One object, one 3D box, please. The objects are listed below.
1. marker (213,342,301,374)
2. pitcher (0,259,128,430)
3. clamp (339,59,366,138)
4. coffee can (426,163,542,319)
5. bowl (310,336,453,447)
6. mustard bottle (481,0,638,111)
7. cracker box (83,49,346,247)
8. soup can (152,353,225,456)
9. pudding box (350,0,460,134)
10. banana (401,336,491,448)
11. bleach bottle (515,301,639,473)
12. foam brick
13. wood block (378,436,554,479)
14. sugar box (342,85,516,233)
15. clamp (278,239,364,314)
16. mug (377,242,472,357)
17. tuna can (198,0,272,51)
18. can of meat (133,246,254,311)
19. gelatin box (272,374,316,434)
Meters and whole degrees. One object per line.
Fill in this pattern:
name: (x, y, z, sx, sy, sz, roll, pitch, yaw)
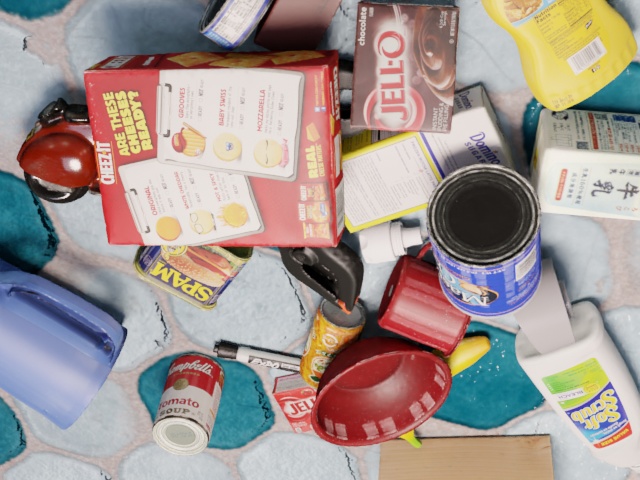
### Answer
marker: (-0.064, 0.138, 1.238, 0.121, 0.020, 0.020, 12, 129, -2)
pitcher: (-0.338, 0.088, 1.167, 0.242, 0.145, 0.149, 35, 91, -16)
clamp: (-0.014, -0.135, 0.998, 0.171, 0.039, 0.120, -16, 130, 12)
coffee can: (0.157, 0.004, 1.007, 0.103, 0.103, 0.140, -4, 156, 10)
bowl: (0.060, 0.156, 1.163, 0.162, 0.055, 0.162, -12, 136, -12)
mustard bottle: (0.187, -0.208, 0.895, 0.096, 0.058, 0.191, -36, 119, 4)
cracker box: (-0.087, -0.081, 0.945, 0.214, 0.072, 0.164, 1, 112, 11)
soup can: (-0.152, 0.191, 1.240, 0.068, 0.102, 0.068, 4, 129, 5)
pudding box: (0.075, -0.152, 0.946, 0.090, 0.039, 0.113, 3, 101, 4)
banana: (0.123, 0.170, 1.232, 0.069, 0.037, 0.198, 8, 133, -23)
bleach bottle: (0.319, 0.180, 1.197, 0.103, 0.068, 0.250, -25, 124, 25)
foam brick: (-0.016, -0.204, 0.935, 0.053, 0.051, 0.078, 24, 128, -13)
wood block: (0.178, 0.301, 1.294, 0.206, 0.090, 0.090, -3, 129, 10)
sugar box: (0.090, -0.076, 1.028, 0.176, 0.048, 0.093, -19, 127, 17)
clamp: (-0.007, 0.001, 1.083, 0.165, 0.036, 0.209, -3, 138, 45)
mug: (0.115, 0.054, 1.111, 0.081, 0.093, 0.117, 21, 102, -4)
tuna can: (-0.068, -0.206, 0.917, 0.033, 0.086, 0.086, 31, 126, -19)
can of meat: (-0.131, 0.014, 1.124, 0.102, 0.057, 0.084, 30, 124, -17)
gelatin box: (-0.003, 0.190, 1.266, 0.089, 0.030, 0.073, -14, 126, 17)
